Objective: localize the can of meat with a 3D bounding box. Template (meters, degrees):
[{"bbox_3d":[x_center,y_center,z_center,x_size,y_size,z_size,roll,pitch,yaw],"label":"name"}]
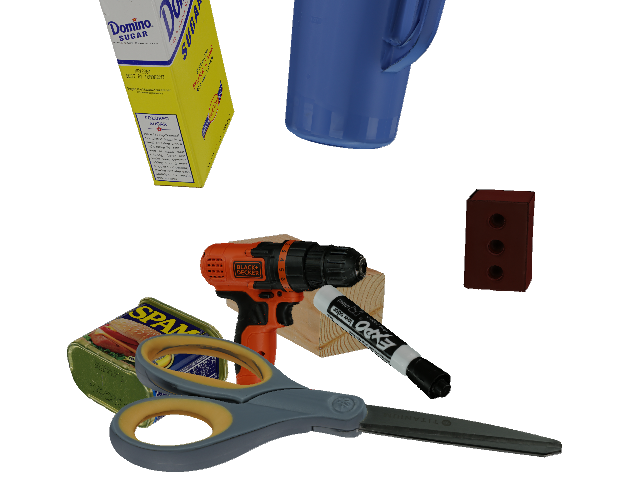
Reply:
[{"bbox_3d":[-0.140,0.097,0.857,0.102,0.057,0.083,20,35,34],"label":"can of meat"}]

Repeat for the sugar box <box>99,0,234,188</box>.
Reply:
[{"bbox_3d":[-0.104,-0.132,0.750,0.048,0.093,0.176,5,-42,11],"label":"sugar box"}]

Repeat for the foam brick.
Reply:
[{"bbox_3d":[0.150,-0.001,0.892,0.053,0.078,0.051,3,15,16],"label":"foam brick"}]

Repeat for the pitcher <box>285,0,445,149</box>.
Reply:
[{"bbox_3d":[0.041,-0.210,0.984,0.145,0.243,0.149,9,16,4],"label":"pitcher"}]

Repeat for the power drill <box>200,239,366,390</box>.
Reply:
[{"bbox_3d":[-0.034,0.092,1.084,0.185,0.188,0.057,1,7,30],"label":"power drill"}]

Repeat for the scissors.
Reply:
[{"bbox_3d":[-0.005,0.085,0.469,0.202,0.016,0.096,15,34,23],"label":"scissors"}]

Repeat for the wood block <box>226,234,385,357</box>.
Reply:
[{"bbox_3d":[-0.023,0.062,1.287,0.090,0.090,0.206,-7,18,-35],"label":"wood block"}]

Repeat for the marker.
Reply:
[{"bbox_3d":[0.039,0.065,0.687,0.020,0.020,0.121,0,26,-43],"label":"marker"}]
